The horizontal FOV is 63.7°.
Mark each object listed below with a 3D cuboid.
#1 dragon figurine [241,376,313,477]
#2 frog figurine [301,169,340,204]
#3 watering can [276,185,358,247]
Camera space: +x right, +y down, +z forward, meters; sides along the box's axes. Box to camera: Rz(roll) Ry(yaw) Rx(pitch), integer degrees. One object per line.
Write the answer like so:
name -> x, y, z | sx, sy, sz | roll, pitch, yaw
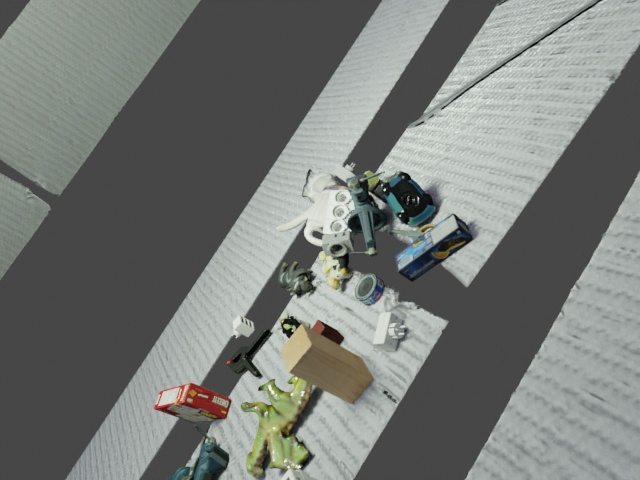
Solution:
dragon figurine -> -0.077, 0.479, 1.353 | 0.405, 0.121, 0.248 | -45, 46, 21
frog figurine -> 0.024, -0.190, 1.930 | 0.160, 0.120, 0.140 | 13, 55, 22
watering can -> 0.005, -0.089, 1.778 | 0.349, 0.102, 0.227 | 13, 69, 40
